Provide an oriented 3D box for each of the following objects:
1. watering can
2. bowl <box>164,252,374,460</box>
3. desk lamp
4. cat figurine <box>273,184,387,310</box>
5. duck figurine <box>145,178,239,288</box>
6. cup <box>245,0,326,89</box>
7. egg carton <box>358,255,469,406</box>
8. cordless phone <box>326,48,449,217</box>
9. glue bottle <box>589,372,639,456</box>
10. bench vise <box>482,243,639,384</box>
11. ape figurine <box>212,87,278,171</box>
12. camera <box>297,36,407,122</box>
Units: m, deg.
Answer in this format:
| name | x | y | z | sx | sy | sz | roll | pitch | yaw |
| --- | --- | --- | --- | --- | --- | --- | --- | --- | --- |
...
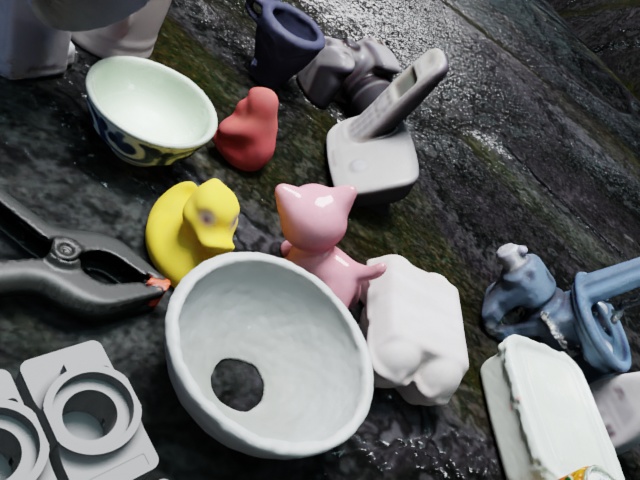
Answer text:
| name | x | y | z | sx | sy | sz | roll | pitch | yaw |
| --- | --- | --- | --- | --- | --- | --- | --- | --- | --- |
| watering can | -0.191 | -0.286 | 0.593 | 0.101 | 0.193 | 0.172 | 0 | 53 | -40 |
| bowl | -0.046 | 0.095 | 0.436 | 0.168 | 0.074 | 0.167 | 23 | 41 | -21 |
| desk lamp | -0.243 | -0.242 | 0.490 | 0.203 | 0.213 | 0.118 | 48 | 38 | 10 |
| cat figurine | 0.005 | 0.002 | 0.537 | 0.128 | 0.117 | 0.067 | 42 | 38 | 3 |
| duck figurine | -0.101 | -0.016 | 0.491 | 0.078 | 0.086 | 0.104 | 4 | 50 | -37 |
| cup | -0.063 | -0.257 | 0.754 | 0.118 | 0.094 | 0.092 | 39 | 37 | -2 |
| egg carton | 0.087 | 0.086 | 0.562 | 0.107 | 0.069 | 0.150 | 25 | 40 | -19 |
| cordless phone | 0.090 | -0.133 | 0.687 | 0.094 | 0.184 | 0.147 | 17 | 43 | -27 |
| glue bottle | 0.352 | 0.170 | 0.618 | 0.037 | 0.173 | 0.078 | 15 | 44 | -29 |
| bench vise | 0.304 | 0.068 | 0.641 | 0.208 | 0.219 | 0.121 | 26 | 40 | -18 |
| ape figurine | -0.073 | -0.126 | 0.618 | 0.078 | 0.092 | 0.076 | -10 | 60 | -45 |
| camera | 0.063 | -0.221 | 0.821 | 0.144 | 0.100 | 0.136 | 1 | 52 | -40 |
